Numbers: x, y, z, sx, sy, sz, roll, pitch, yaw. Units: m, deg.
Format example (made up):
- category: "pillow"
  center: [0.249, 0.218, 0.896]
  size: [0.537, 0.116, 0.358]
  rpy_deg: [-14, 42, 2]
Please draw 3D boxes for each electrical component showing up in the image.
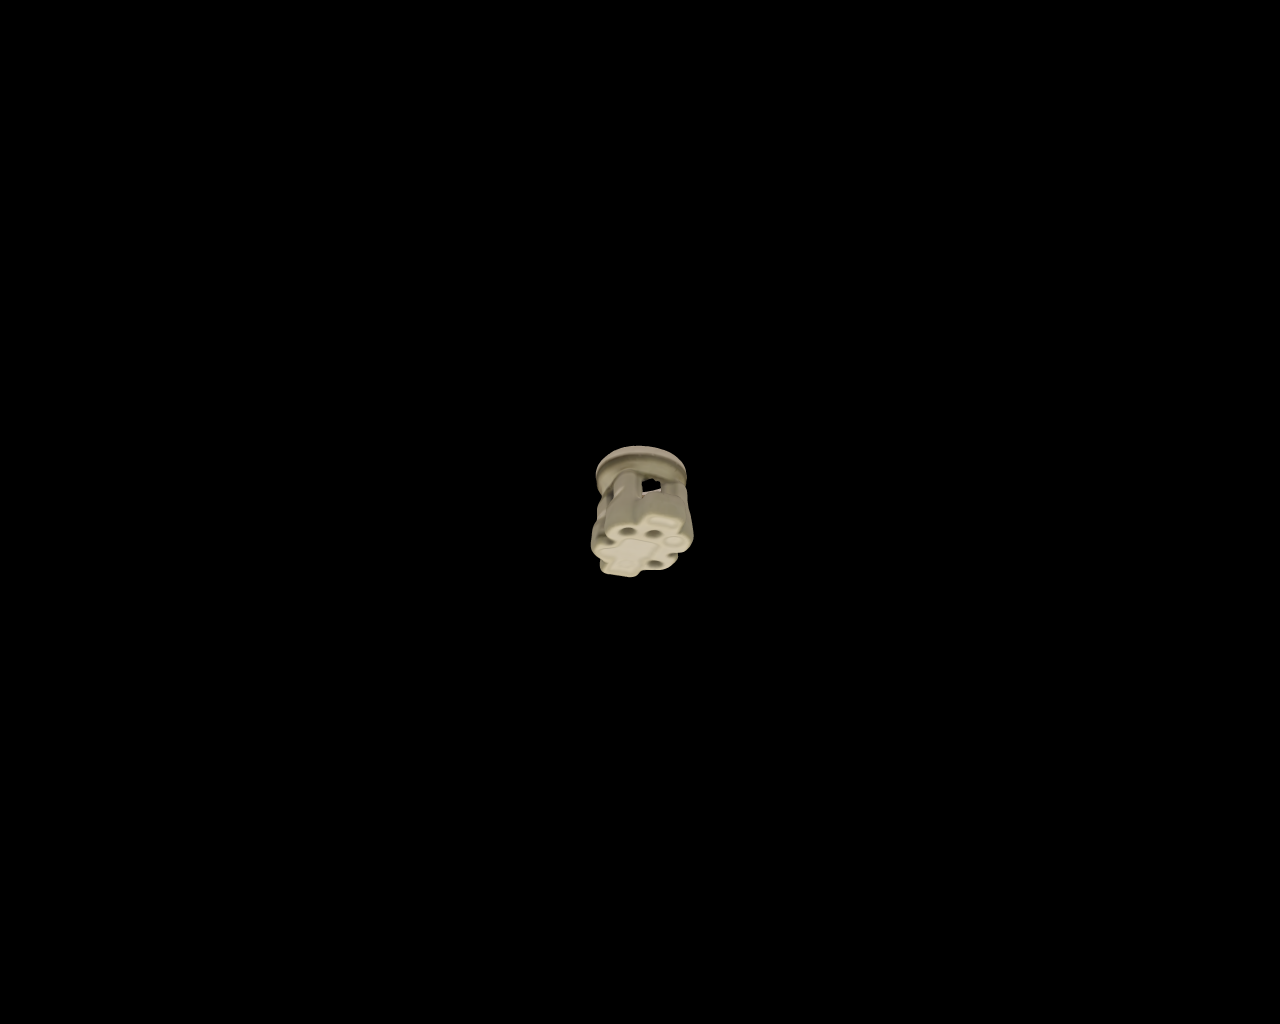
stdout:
- category: "electrical component"
  center: [0.001, -0.003, 0.650]
  size: [0.058, 0.057, 0.078]
  rpy_deg: [12, -33, -19]
